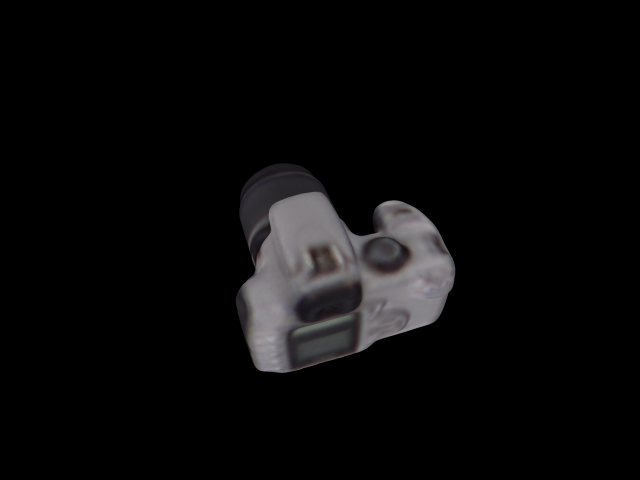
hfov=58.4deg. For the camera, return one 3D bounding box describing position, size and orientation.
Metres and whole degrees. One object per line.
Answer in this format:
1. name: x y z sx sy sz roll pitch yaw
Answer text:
1. camera: 0.004 0.001 0.400 0.143 0.101 0.136 -15 54 -11
